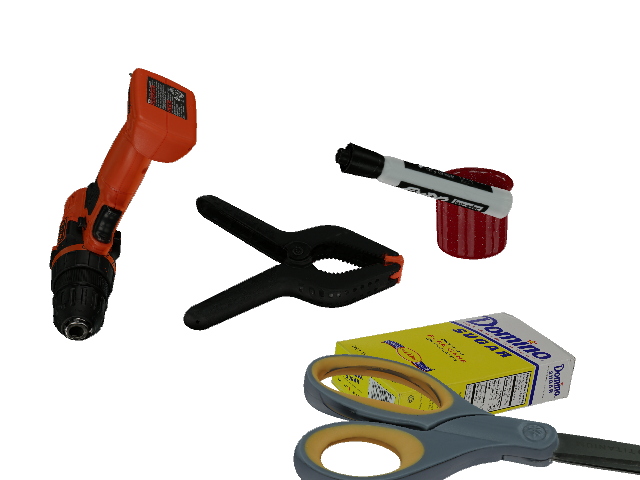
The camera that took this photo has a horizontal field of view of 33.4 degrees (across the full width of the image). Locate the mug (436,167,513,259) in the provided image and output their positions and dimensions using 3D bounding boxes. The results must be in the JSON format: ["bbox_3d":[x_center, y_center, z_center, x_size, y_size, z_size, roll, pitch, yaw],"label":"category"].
[{"bbox_3d":[0.184,-0.035,1.246,0.093,0.081,0.117,18,33,37],"label":"mug"}]

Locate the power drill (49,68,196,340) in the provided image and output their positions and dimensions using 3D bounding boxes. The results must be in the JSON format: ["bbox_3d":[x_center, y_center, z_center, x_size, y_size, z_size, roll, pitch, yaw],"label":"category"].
[{"bbox_3d":[-0.166,-0.032,0.866,0.057,0.188,0.184,23,29,-24],"label":"power drill"}]

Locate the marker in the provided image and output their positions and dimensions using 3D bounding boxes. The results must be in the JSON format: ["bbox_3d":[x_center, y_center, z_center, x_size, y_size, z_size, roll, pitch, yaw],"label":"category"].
[{"bbox_3d":[0.065,-0.038,0.671,0.121,0.020,0.020,15,-5,-20],"label":"marker"}]

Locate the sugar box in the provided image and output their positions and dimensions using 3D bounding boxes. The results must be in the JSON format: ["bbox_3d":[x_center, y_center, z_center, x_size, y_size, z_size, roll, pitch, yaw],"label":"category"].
[{"bbox_3d":[0.108,0.104,0.860,0.175,0.048,0.093,-10,27,-29],"label":"sugar box"}]

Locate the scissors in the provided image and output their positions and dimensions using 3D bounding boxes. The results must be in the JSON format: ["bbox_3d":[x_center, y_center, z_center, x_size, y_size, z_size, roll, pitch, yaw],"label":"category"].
[{"bbox_3d":[0.077,0.094,0.449,0.202,0.016,0.096,16,34,23],"label":"scissors"}]

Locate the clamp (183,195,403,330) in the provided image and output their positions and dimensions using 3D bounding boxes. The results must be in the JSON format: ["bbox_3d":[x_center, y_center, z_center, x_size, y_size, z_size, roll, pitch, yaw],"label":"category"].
[{"bbox_3d":[-0.028,0.029,1.006,0.210,0.164,0.036,8,-44,1],"label":"clamp"}]
